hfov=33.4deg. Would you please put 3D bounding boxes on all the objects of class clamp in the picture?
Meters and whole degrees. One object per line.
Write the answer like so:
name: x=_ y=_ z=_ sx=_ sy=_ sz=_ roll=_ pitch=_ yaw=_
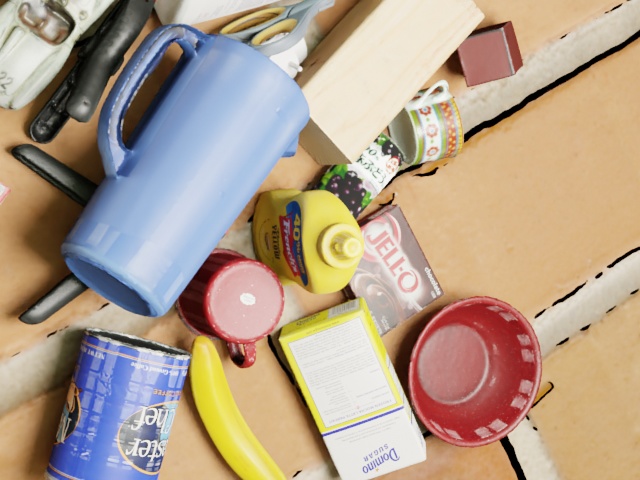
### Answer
clamp: x=-0.196 y=-0.161 z=0.954 sx=0.039 sy=0.120 sz=0.171 roll=36 pitch=76 yaw=-30
clamp: x=-0.190 y=0.002 z=1.005 sx=0.209 sy=0.036 sz=0.164 roll=6 pitch=85 yaw=-25

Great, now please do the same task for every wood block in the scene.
wood block: x=0.053 y=-0.179 z=1.065 sx=0.090 sy=0.091 sz=0.206 roll=46 pitch=77 yaw=-18

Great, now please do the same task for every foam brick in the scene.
foam brick: x=0.178 y=-0.195 z=1.115 sx=0.051 sy=0.078 sz=0.053 roll=-13 pitch=101 yaw=21

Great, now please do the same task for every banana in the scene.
banana: x=-0.082 y=0.181 z=1.049 sx=0.198 sy=0.070 sz=0.037 roll=58 pitch=37 yaw=-11

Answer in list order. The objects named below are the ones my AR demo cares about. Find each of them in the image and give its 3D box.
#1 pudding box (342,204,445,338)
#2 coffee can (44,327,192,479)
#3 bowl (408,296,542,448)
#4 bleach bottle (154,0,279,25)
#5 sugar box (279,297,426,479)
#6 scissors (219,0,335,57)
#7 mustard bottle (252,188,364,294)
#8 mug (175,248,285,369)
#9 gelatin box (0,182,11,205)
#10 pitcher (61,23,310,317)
pudding box: x=0.065 y=0.032 z=1.111 sx=0.090 sy=0.039 sz=0.113 roll=-32 pitch=104 yaw=-17
coffee can: x=-0.185 y=0.161 z=0.984 sx=0.102 sy=0.103 sz=0.140 roll=16 pitch=87 yaw=-22
bowl: x=0.156 y=0.138 z=1.146 sx=0.161 sy=0.055 sz=0.162 roll=-1 pitch=94 yaw=-22
bleach bottle: x=-0.034 y=-0.268 z=1.030 sx=0.250 sy=0.103 sz=0.068 roll=-18 pitch=79 yaw=-28
sugar box: x=0.035 y=0.156 z=1.088 sx=0.093 sy=0.048 sz=0.176 roll=-20 pitch=105 yaw=10
scissors: x=0.002 y=-0.220 z=1.018 sx=0.201 sy=0.096 sz=0.016 roll=-21 pitch=125 yaw=-5
mustard bottle: x=-0.007 y=0.001 z=0.997 sx=0.058 sy=0.192 sz=0.096 roll=-6 pitch=96 yaw=-22
mug: x=-0.083 y=0.068 z=1.032 sx=0.093 sy=0.082 sz=0.117 roll=-10 pitch=97 yaw=-23
gelatin box: x=-0.334 y=-0.042 z=0.950 sx=0.089 sy=0.030 sz=0.073 roll=38 pitch=80 yaw=-20
pitcher: x=-0.129 y=-0.062 z=0.951 sx=0.149 sy=0.145 sz=0.242 roll=29 pitch=69 yaw=6
